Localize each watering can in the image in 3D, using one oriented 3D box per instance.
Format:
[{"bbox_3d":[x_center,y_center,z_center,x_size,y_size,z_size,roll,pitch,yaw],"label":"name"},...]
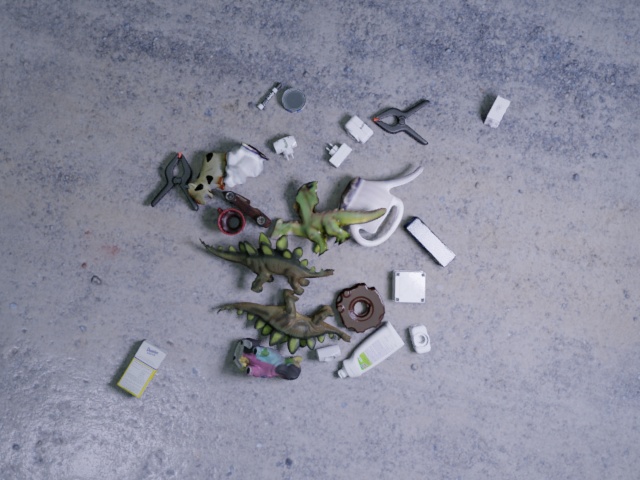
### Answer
[{"bbox_3d":[0.200,-0.150,1.810,0.224,0.348,0.104,30,-1,0],"label":"watering can"}]

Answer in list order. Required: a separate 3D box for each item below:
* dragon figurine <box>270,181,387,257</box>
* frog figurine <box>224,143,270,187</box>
[{"bbox_3d":[0.005,-0.089,1.763,0.406,0.243,0.123,-33,-1,20],"label":"dragon figurine"},{"bbox_3d":[-0.272,-0.254,1.797,0.136,0.158,0.125,26,13,-46],"label":"frog figurine"}]
